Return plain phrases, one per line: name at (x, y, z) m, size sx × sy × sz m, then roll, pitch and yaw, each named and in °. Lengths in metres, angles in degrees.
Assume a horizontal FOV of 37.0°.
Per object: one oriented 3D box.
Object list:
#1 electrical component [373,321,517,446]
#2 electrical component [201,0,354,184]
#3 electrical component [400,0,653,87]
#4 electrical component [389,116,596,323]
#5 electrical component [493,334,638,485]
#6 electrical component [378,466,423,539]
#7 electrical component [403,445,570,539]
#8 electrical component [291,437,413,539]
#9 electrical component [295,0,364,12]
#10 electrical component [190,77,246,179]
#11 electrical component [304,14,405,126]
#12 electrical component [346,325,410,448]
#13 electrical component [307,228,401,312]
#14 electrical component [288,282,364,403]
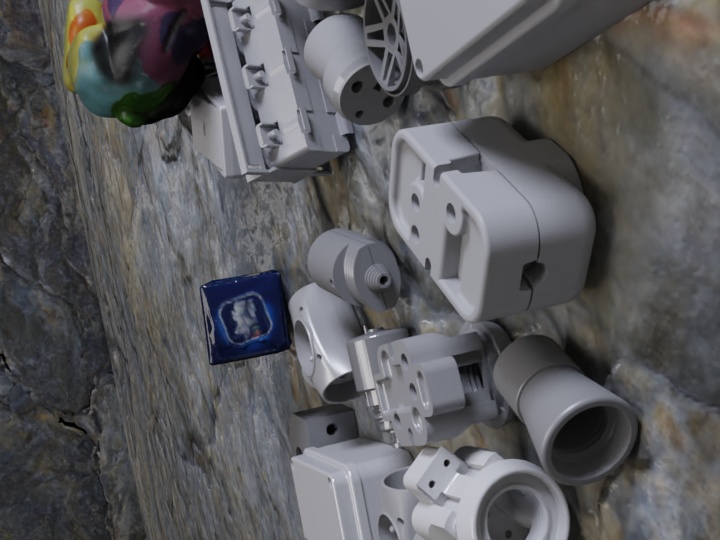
electrical component at (0.047, 0.057, 0.551) m, size 0.078 × 0.057 × 0.058 m, roll 150°, pitch 108°, yaw -70°
electrical component at (-0.052, -0.125, 0.713) m, size 0.063 × 0.079 × 0.121 m, roll -22°, pitch 79°, yaw 41°
electrical component at (0.059, -0.123, 0.415) m, size 0.113 × 0.057 × 0.078 m, roll 159°, pitch 100°, yaw -71°
electrical component at (0.058, -0.025, 0.469) m, size 0.095 × 0.059 × 0.053 m, roll -124°, pitch 29°, yaw -49°
electrical component at (0.085, 0.057, 0.468) m, size 0.065 × 0.044 × 0.044 m, roll -124°, pitch 29°, yaw -58°
electrical component at (0.045, 0.163, 0.635) m, size 0.079 × 0.044 × 0.077 m, roll -165°, pitch 65°, yaw -69°
electrical component at (0.065, 0.119, 0.523) m, size 0.078 × 0.058 × 0.057 m, roll 42°, pitch 163°, yaw -12°
electrical component at (-0.003, 0.164, 0.752) m, size 0.113 × 0.057 × 0.078 m, roll 172°, pitch 87°, yaw -71°
electrical component at (-0.009, -0.183, 0.600) m, size 0.079 × 0.043 × 0.077 m, roll -126°, pitch 31°, yaw -51°
electrical component at (-0.097, -0.114, 0.860) m, size 0.096 × 0.061 × 0.061 m, roll -132°, pitch 36°, yaw -57°
electrical component at (-0.003, -0.115, 0.616) m, size 0.055 × 0.045 × 0.045 m, roll -120°, pitch 27°, yaw -43°
electrical component at (0.017, 0.071, 0.669) m, size 0.040 × 0.040 × 0.078 m, roll 152°, pitch 106°, yaw -70°
electrical component at (0.000, 0.000, 0.675) m, size 0.081 × 0.043 × 0.043 m, roll -156°, pitch 58°, yaw -67°
electrical component at (-0.022, 0.061, 0.769) m, size 0.079 × 0.044 × 0.077 m, roll 105°, pitch 148°, yaw -51°
